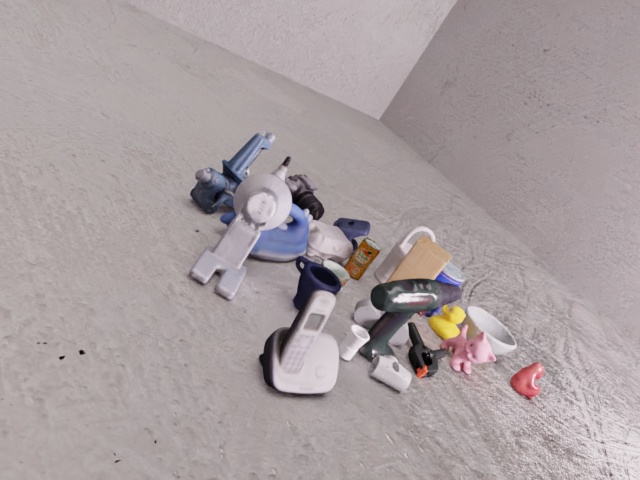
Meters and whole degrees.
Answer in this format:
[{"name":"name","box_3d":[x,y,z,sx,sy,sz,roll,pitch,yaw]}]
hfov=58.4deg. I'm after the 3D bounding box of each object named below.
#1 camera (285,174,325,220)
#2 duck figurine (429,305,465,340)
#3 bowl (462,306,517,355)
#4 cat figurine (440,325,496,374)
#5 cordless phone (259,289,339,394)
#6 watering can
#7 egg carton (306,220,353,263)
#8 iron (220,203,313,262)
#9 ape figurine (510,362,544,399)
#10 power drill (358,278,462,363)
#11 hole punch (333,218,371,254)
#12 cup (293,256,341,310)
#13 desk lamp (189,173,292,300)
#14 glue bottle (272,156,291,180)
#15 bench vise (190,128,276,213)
[{"name":"camera","box_3d":[-0.054,-0.121,1.640,0.144,0.100,0.136,5,35,-52]},{"name":"duck figurine","box_3d":[0.351,0.218,1.517,0.104,0.086,0.078,45,23,26]},{"name":"bowl","box_3d":[0.453,0.263,1.585,0.168,0.074,0.167,29,21,-12]},{"name":"cat figurine","box_3d":[0.369,0.263,1.402,0.067,0.117,0.127,23,24,-27]},{"name":"cordless phone","box_3d":[-0.006,0.168,0.962,0.148,0.185,0.094,14,28,-42]},{"name":"watering can","box_3d":[0.247,0.050,1.579,0.101,0.194,0.172,16,27,-38]},{"name":"egg carton","box_3d":[0.014,0.005,1.508,0.151,0.069,0.107,15,28,-40]},{"name":"iron","box_3d":[-0.095,-0.036,1.338,0.259,0.141,0.118,10,31,-47]},{"name":"ape figurine","box_3d":[0.547,0.359,1.492,0.076,0.092,0.078,29,21,-13]},{"name":"power drill","box_3d":[0.174,0.163,1.206,0.230,0.208,0.075,14,29,-43]},{"name":"hole punch","box_3d":[0.085,-0.027,1.654,0.101,0.091,0.108,32,21,-6]},{"name":"cup","box_3d":[-0.025,0.100,1.211,0.117,0.095,0.092,42,22,21]},{"name":"desk lamp","box_3d":[-0.144,-0.023,1.135,0.118,0.213,0.203,31,21,-8]},{"name":"glue bottle","box_3d":[-0.121,-0.144,1.490,0.037,0.173,0.078,16,27,-39]},{"name":"bench vise","box_3d":[-0.192,-0.160,1.355,0.121,0.219,0.208,36,21,6]}]
